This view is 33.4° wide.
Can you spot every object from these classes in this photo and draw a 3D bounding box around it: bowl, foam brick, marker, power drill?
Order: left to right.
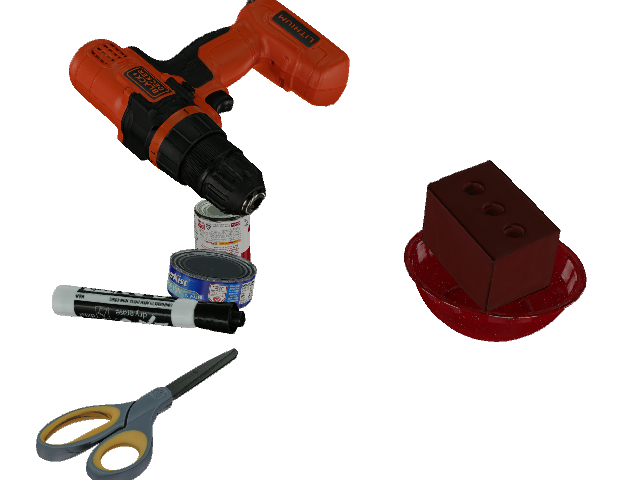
[{"bbox_3d":[-0.103,0.041,0.639,0.121,0.020,0.020,5,1,16],"label":"marker"},{"bbox_3d":[-0.065,-0.108,0.800,0.184,0.057,0.187,41,47,19],"label":"power drill"},{"bbox_3d":[0.108,-0.003,0.689,0.053,0.051,0.078,-21,50,-21],"label":"foam brick"},{"bbox_3d":[0.153,0.042,0.959,0.162,0.055,0.162,3,32,-2],"label":"bowl"}]

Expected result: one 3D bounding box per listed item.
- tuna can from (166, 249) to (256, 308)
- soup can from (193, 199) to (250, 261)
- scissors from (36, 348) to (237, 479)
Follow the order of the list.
[{"bbox_3d":[-0.107,0.038,1.046,0.086,0.034,0.086,9,17,-3],"label":"tuna can"},{"bbox_3d":[-0.118,0.006,1.287,0.068,0.102,0.068,1,26,-1],"label":"soup can"},{"bbox_3d":[-0.124,0.139,0.848,0.201,0.016,0.096,-17,35,-35],"label":"scissors"}]
